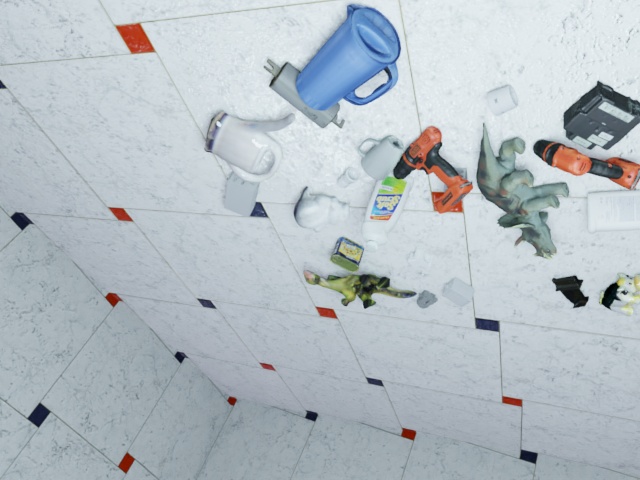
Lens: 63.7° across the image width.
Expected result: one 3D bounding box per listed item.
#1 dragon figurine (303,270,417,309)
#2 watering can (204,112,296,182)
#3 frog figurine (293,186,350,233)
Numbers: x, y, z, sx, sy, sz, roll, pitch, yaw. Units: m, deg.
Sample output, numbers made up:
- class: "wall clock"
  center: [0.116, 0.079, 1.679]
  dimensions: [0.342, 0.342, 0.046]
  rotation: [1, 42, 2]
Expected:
- class: "dragon figurine"
  center: [0.124, 0.156, 1.834]
  dimensions: [0.409, 0.122, 0.244]
  rotation: [11, -175, -33]
- class: "watering can"
  center: [-0.198, -0.280, 1.414]
  dimensions: [0.224, 0.106, 0.341]
  rotation: [28, 147, -7]
- class: "frog figurine"
  center: [0.005, -0.079, 1.574]
  dimensions: [0.160, 0.125, 0.134]
  rotation: [25, 128, 15]
